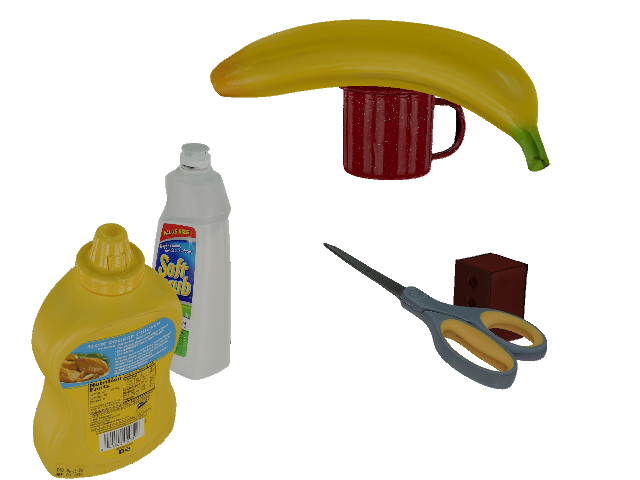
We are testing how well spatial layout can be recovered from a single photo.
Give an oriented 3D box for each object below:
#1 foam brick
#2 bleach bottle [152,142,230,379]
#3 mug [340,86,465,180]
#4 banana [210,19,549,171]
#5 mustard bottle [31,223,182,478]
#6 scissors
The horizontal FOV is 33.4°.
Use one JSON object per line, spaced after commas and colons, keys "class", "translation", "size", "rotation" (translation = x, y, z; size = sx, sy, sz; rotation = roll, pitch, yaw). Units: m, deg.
{"class": "foam brick", "translation": [0.166, 0.057, 1.051], "size": [0.051, 0.078, 0.053], "rotation": [-11, 19, -35]}
{"class": "bleach bottle", "translation": [-0.139, 0.017, 1.128], "size": [0.103, 0.251, 0.067], "rotation": [25, 32, 38]}
{"class": "mug", "translation": [0.074, -0.102, 0.973], "size": [0.117, 0.081, 0.093], "rotation": [0, 15, 1]}
{"class": "banana", "translation": [0.038, -0.094, 0.599], "size": [0.198, 0.069, 0.037], "rotation": [14, -32, 15]}
{"class": "mustard bottle", "translation": [-0.136, 0.068, 0.685], "size": [0.096, 0.192, 0.058], "rotation": [-16, 47, -29]}
{"class": "scissors", "translation": [0.091, 0.047, 0.811], "size": [0.096, 0.016, 0.202], "rotation": [-6, 32, -31]}
